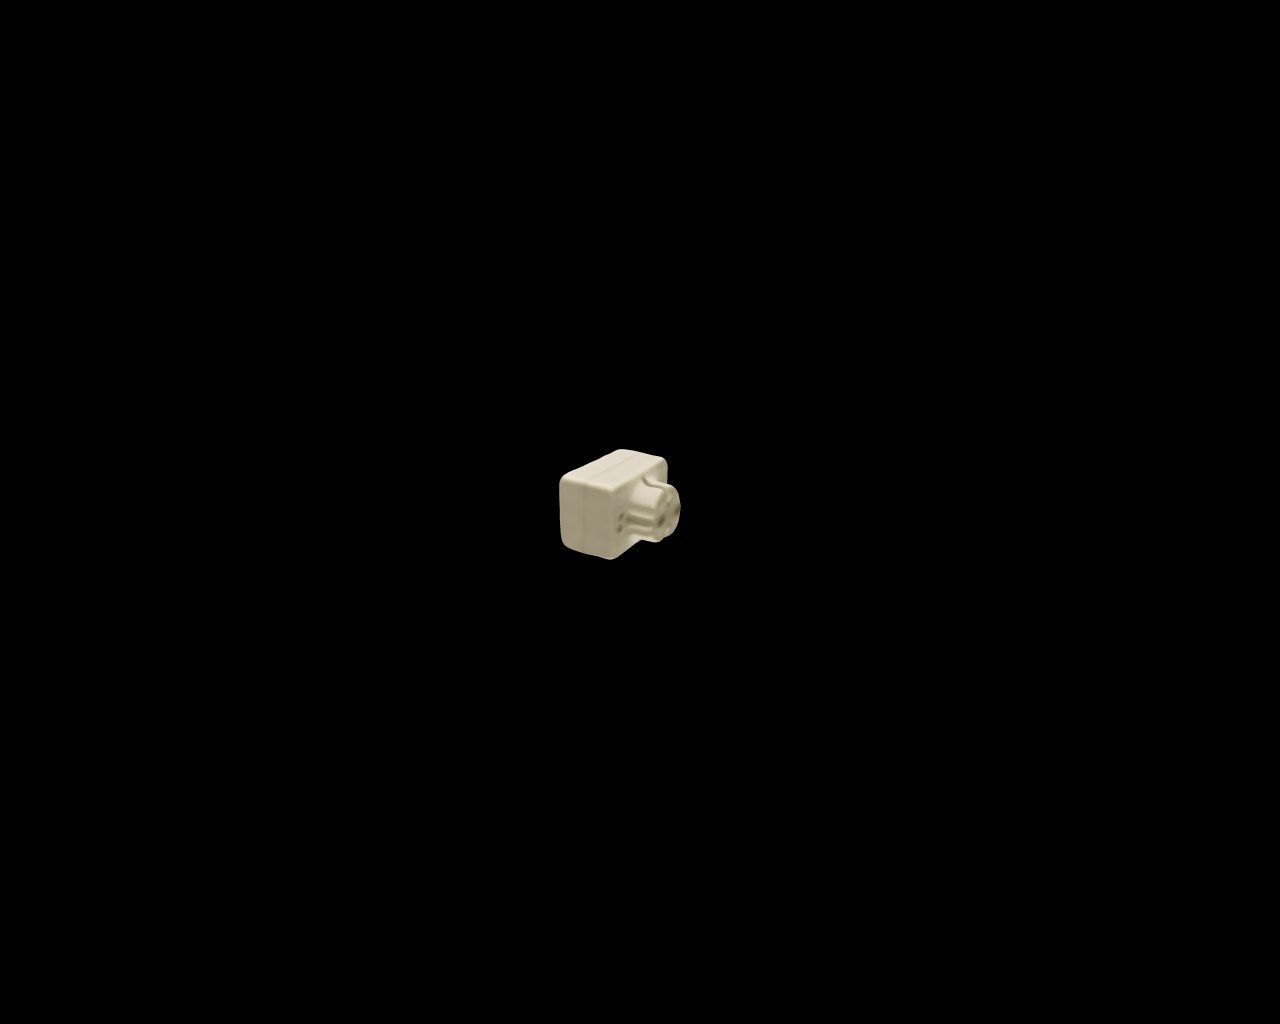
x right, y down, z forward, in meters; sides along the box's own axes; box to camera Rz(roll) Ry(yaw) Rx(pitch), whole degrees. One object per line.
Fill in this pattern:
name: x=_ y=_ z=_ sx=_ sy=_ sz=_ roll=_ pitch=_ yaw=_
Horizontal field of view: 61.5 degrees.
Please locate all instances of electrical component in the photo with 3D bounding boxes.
electrical component: x=0.001 y=-0.003 z=0.650 sx=0.077 sy=0.047 sz=0.066 roll=13 pitch=26 yaw=29
